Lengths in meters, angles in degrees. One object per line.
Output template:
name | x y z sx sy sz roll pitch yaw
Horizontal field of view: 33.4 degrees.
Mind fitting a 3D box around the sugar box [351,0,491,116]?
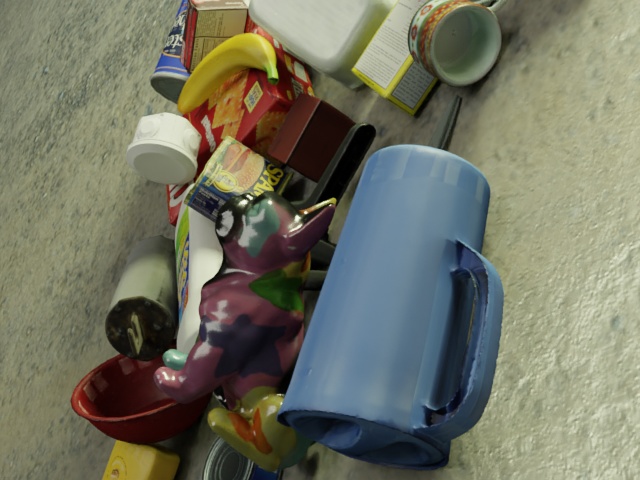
sugar box | 0.109 -0.216 1.042 0.176 0.048 0.093 -53 33 9

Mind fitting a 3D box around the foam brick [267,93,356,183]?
foam brick | -0.010 -0.108 1.126 0.078 0.051 0.053 -61 31 3

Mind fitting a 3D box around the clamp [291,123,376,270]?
clamp | -0.007 0.001 1.056 0.210 0.036 0.164 -38 46 39

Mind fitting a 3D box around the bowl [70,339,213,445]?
bowl | -0.174 0.165 1.114 0.162 0.055 0.162 -12 21 5

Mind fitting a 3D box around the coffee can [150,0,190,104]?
coffee can | -0.147 -0.247 1.375 0.103 0.102 0.140 -1 66 55

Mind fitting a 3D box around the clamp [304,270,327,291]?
clamp | -0.035 0.043 1.026 0.120 0.039 0.172 -53 51 20

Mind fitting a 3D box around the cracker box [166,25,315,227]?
cracker box | -0.099 -0.128 1.250 0.214 0.072 0.164 -45 36 27

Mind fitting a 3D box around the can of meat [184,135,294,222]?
can of meat | -0.086 -0.054 1.129 0.058 0.084 0.102 -55 5 39

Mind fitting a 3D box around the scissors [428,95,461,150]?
scissors | 0.070 -0.043 0.969 0.096 0.016 0.201 0 65 23

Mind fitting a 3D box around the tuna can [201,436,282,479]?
tuna can | -0.074 0.217 0.999 0.086 0.033 0.086 -34 42 37

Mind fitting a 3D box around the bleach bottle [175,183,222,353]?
bleach bottle | -0.116 0.050 1.108 0.251 0.068 0.103 -98 23 -53

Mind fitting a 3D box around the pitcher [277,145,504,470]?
pitcher | 0.068 0.050 0.838 0.145 0.149 0.242 86 -161 -67

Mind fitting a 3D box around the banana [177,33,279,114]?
banana | -0.104 -0.191 1.196 0.198 0.037 0.069 -9 59 54

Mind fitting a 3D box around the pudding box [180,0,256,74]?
pudding box | -0.108 -0.249 1.284 0.039 0.113 0.090 -120 33 -40

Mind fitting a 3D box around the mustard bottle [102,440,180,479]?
mustard bottle | -0.212 0.302 1.111 0.096 0.058 0.191 8 74 54
